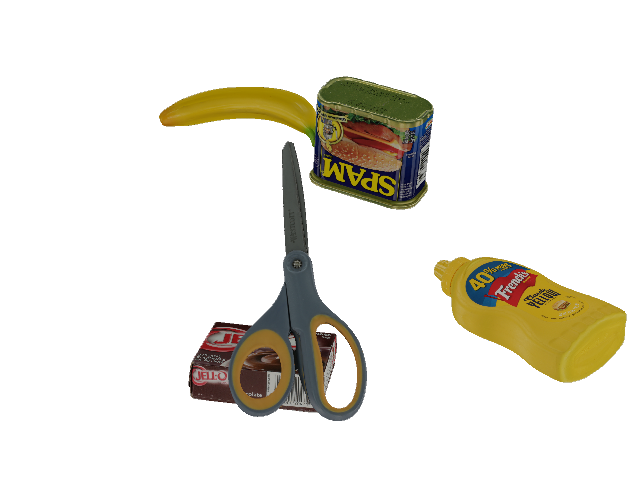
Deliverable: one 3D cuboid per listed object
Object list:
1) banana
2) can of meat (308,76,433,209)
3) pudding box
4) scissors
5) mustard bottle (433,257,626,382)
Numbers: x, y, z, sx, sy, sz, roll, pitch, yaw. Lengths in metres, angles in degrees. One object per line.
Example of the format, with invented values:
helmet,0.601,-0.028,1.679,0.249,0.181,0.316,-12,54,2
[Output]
banana,-0.085,-0.149,1.223,0.198,0.037,0.069,8,42,16
can of meat,0.044,-0.084,0.908,0.102,0.084,0.057,18,38,20
pudding box,-0.047,0.106,0.910,0.113,0.039,0.090,7,20,6
scissors,-0.031,0.030,0.700,0.096,0.202,0.016,-19,-26,-5
mustard bottle,0.181,0.061,0.997,0.096,0.058,0.192,-27,37,-32
